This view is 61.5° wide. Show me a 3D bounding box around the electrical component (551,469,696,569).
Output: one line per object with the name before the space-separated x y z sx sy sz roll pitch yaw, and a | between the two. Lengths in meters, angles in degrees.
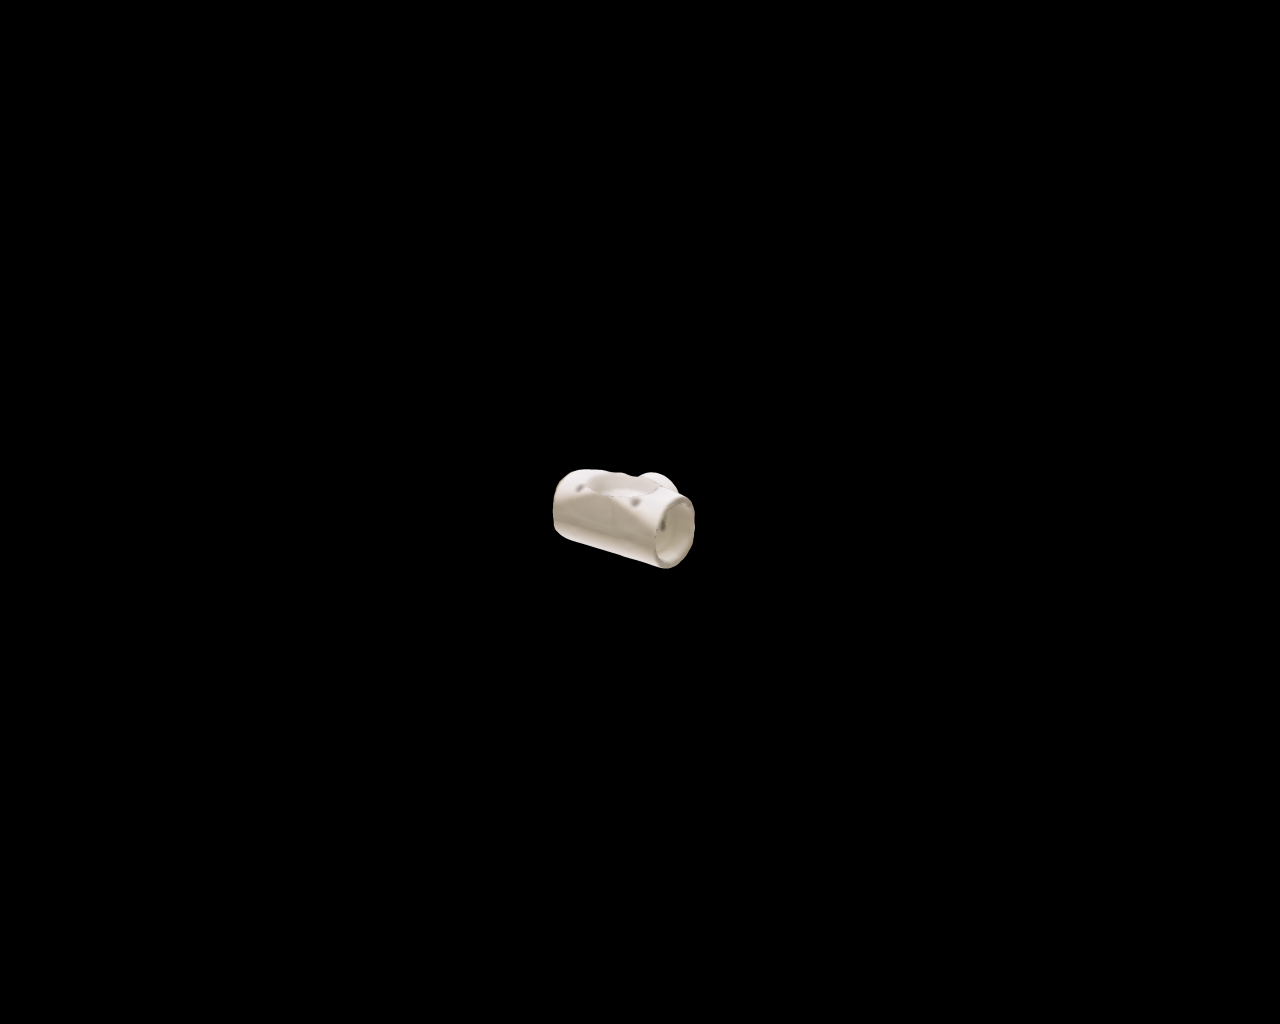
electrical component | 0.001 -0.003 0.650 0.077 0.044 0.079 16 27 34
